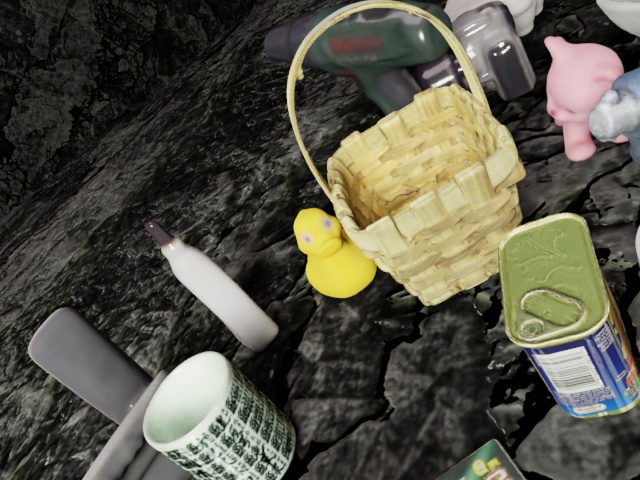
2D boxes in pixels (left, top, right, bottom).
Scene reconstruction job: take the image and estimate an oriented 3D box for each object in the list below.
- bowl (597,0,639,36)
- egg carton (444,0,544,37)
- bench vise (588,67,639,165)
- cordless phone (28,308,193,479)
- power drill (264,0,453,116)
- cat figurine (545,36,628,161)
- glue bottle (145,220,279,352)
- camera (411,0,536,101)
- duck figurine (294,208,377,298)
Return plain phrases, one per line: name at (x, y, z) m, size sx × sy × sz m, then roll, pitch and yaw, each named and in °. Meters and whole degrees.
bowl at (0.365, -0.247, 0.558) m, size 0.167 × 0.075 × 0.167 m, roll -27°, pitch 31°, yaw 18°
egg carton at (0.238, -0.323, 0.810) m, size 0.149 × 0.070 × 0.107 m, roll -6°, pitch 43°, yaw 44°
bench vise at (0.273, -0.160, 0.387) m, size 0.208 × 0.220 × 0.121 m, roll -47°, pitch 31°, yaw -16°
cordless phone at (-0.194, 0.158, 0.488) m, size 0.093 × 0.185 × 0.148 m, roll -8°, pitch 41°, yaw 41°
power drill at (0.061, -0.173, 0.650) m, size 0.228 × 0.209 × 0.076 m, roll -2°, pitch 46°, yaw 47°
cat figurine at (0.232, -0.140, 0.510) m, size 0.067 × 0.118 × 0.128 m, roll -23°, pitch 33°, yaw 24°
glue bottle at (-0.114, 0.042, 0.576) m, size 0.037 × 0.173 × 0.077 m, roll -48°, pitch 31°, yaw -17°
camera at (0.177, -0.225, 0.707) m, size 0.136 × 0.101 × 0.143 m, roll -24°, pitch 32°, yaw 23°
duck figurine at (0.005, 0.002, 0.591) m, size 0.077 × 0.086 × 0.104 m, roll -38°, pitch 29°, yaw 0°
